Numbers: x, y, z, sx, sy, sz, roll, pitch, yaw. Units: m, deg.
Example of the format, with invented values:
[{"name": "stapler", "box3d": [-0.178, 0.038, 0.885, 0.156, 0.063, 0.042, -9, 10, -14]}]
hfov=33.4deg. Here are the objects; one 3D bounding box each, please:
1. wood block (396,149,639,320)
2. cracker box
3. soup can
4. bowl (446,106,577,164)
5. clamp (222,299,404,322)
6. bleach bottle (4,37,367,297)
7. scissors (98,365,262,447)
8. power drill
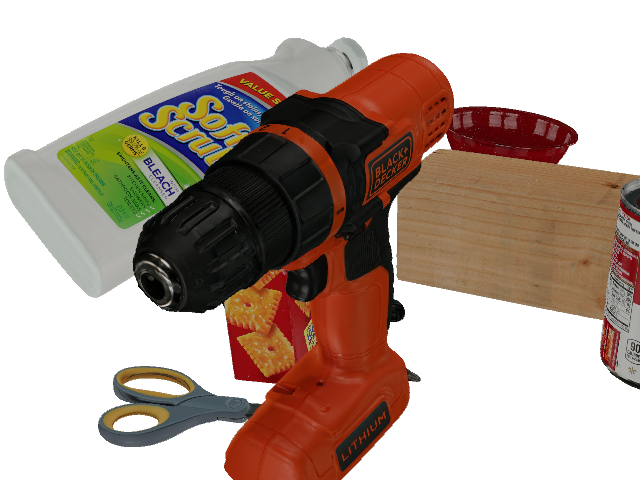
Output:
[{"name": "wood block", "box3d": [0.171, -0.007, 0.829, 0.206, 0.090, 0.090, 11, 24, 27]}, {"name": "cracker box", "box3d": [-0.032, -0.003, 0.961, 0.072, 0.214, 0.164, 4, 27, 16]}, {"name": "soup can", "box3d": [0.190, 0.024, 0.575, 0.068, 0.102, 0.068, 0, 25, 0]}, {"name": "bowl", "box3d": [0.217, -0.110, 1.255, 0.162, 0.055, 0.162, 5, 23, -2]}, {"name": "clamp", "box3d": [-0.038, 0.079, 1.136, 0.210, 0.036, 0.164, 18, 33, 27]}, {"name": "bleach bottle", "box3d": [-0.073, -0.070, 0.701, 0.250, 0.102, 0.068, -36, -9, -25]}, {"name": "scissors", "box3d": [-0.079, 0.136, 0.801, 0.202, 0.016, 0.096, 12, 33, 24]}, {"name": "power drill", "box3d": [-0.006, 0.029, 0.465, 0.057, 0.188, 0.184, 25, 42, 28]}]
